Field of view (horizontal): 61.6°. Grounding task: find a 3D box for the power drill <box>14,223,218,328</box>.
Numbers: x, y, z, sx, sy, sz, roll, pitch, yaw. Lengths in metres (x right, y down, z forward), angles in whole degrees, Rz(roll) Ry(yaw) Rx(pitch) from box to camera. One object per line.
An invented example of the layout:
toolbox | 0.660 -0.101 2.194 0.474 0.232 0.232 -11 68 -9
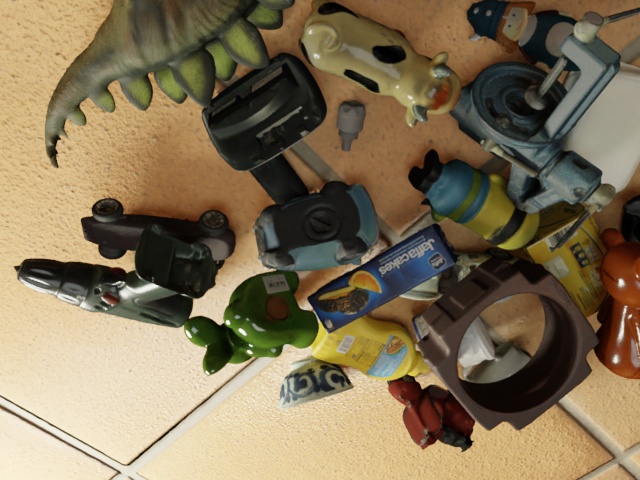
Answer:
power drill | -0.248 0.052 0.693 0.232 0.086 0.207 26 140 -35

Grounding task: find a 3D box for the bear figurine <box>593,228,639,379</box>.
bear figurine | 0.428 0.082 0.705 0.132 0.120 0.195 -6 114 -6

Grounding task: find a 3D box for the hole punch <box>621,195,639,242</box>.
hole punch | 0.493 -0.014 0.758 0.142 0.092 0.115 -9 89 5

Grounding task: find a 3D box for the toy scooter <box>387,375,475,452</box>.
toy scooter | 0.188 0.289 0.866 0.184 0.135 0.075 32 110 -20

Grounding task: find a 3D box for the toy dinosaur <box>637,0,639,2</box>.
toy dinosaur | 0.483 -0.332 0.563 0.405 0.131 0.192 -23 118 2

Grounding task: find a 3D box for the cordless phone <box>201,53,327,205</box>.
cordless phone | -0.044 -0.121 0.675 0.147 0.089 0.184 -30 127 12

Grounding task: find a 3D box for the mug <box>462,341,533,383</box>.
mug | 0.288 0.211 0.867 0.109 0.081 0.107 35 100 -14

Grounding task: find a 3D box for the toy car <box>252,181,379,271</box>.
toy car | -0.001 -0.002 0.715 0.162 0.109 0.102 -17 155 3

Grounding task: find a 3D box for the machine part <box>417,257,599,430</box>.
machine part | 0.252 0.139 0.735 0.201 0.087 0.201 -40 105 2

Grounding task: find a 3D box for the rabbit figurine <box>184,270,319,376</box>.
rabbit figurine | -0.105 0.136 0.764 0.159 0.121 0.170 -18 158 -41

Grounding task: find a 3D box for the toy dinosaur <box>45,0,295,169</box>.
toy dinosaur | -0.162 -0.243 0.579 0.471 0.105 0.198 -27 120 16

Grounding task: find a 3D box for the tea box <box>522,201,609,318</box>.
tea box | 0.360 0.028 0.772 0.098 0.068 0.169 -32 117 13

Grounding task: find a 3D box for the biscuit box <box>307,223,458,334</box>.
biscuit box | 0.084 0.051 0.725 0.203 0.059 0.063 -32 87 18

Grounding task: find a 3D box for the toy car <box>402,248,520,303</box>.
toy car | 0.199 0.051 0.782 0.202 0.056 0.073 4 118 -5

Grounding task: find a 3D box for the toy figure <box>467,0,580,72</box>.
toy figure | 0.247 -0.244 0.628 0.154 0.058 0.064 16 78 -10

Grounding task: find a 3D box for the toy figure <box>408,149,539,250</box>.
toy figure | 0.204 -0.049 0.709 0.180 0.089 0.082 22 155 -19

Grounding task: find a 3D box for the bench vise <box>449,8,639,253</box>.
bench vise | 0.254 -0.132 0.591 0.129 0.224 0.240 -30 160 -20

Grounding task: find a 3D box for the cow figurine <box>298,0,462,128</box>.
cow figurine | 0.071 -0.198 0.601 0.195 0.127 0.085 22 118 -12

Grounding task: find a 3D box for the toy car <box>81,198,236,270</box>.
toy car | -0.215 -0.009 0.729 0.202 0.053 0.089 7 138 -5
